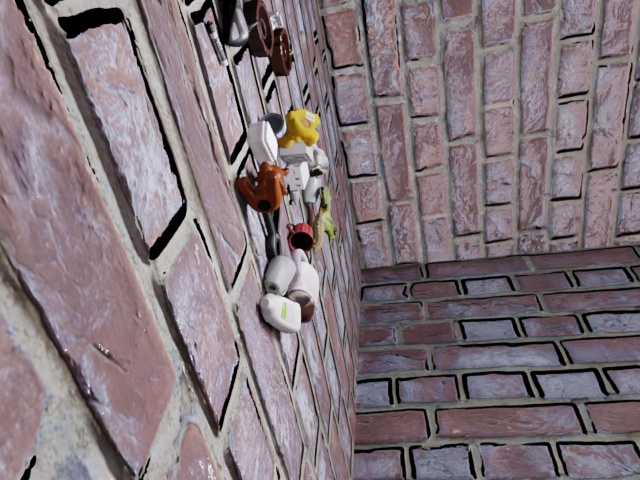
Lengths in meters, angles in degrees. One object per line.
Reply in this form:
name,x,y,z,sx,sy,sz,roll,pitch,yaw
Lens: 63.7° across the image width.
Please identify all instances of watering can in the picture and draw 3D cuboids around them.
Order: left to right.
watering can,-0.049,0.195,1.794,0.230,0.104,0.339,-83,164,-49

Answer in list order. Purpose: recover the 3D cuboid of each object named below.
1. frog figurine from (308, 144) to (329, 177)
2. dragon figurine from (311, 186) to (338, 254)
frog figurine,-0.032,-0.359,2.235,0.135,0.123,0.162,135,-53,-59
dragon figurine,0.007,-0.111,2.201,0.415,0.122,0.240,-70,157,-73
